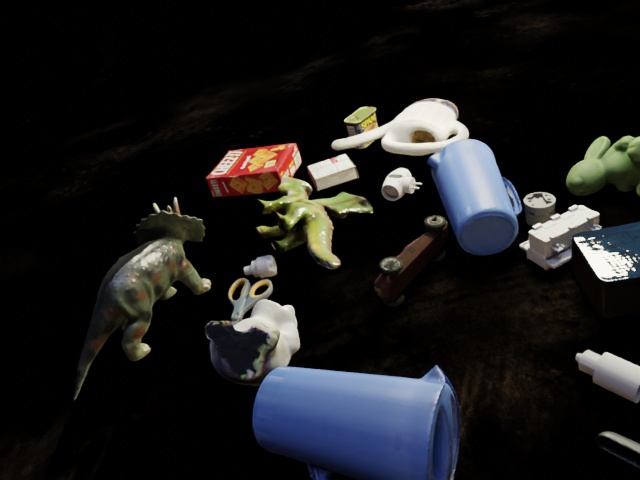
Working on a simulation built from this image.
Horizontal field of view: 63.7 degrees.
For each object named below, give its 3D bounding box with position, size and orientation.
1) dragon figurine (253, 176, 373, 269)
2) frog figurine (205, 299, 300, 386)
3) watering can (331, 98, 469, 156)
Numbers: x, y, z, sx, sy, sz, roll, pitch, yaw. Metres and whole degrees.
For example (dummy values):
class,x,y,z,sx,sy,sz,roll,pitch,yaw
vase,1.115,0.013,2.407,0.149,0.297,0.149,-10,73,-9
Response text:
class,x,y,z,sx,sy,sz,roll,pitch,yaw
dragon figurine,0.003,-0.055,1.100,0.245,0.119,0.415,-23,34,-26
frog figurine,-0.098,0.163,0.833,0.137,0.123,0.159,-17,-4,13
watering can,0.219,-0.287,1.345,0.348,0.102,0.229,7,37,28
